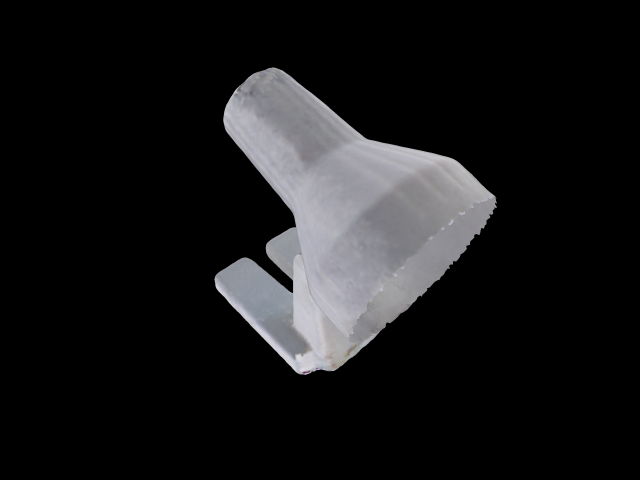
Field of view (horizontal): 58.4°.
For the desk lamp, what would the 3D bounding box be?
[{"bbox_3d":[0.004,0.001,0.400,0.118,0.214,0.202,-33,53,-29],"label":"desk lamp"}]
